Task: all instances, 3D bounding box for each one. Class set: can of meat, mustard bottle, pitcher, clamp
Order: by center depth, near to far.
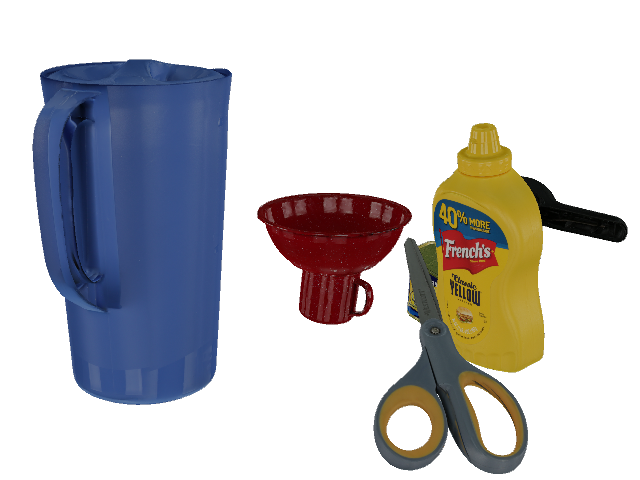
[{"bbox_3d":[-0.136,-0.006,0.772,0.149,0.243,0.145,-5,17,-21],"label":"pitcher"},{"bbox_3d":[0.130,0.002,0.834,0.058,0.192,0.096,-20,28,-32],"label":"mustard bottle"},{"bbox_3d":[0.220,-0.027,1.066,0.120,0.039,0.171,-9,34,-15],"label":"clamp"},{"bbox_3d":[0.149,0.062,1.256,0.057,0.084,0.102,-23,39,-34],"label":"can of meat"}]

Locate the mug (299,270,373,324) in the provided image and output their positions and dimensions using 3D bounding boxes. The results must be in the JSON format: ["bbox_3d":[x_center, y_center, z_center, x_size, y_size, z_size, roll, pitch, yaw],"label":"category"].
[{"bbox_3d":[0.023,0.071,1.512,0.117,0.081,0.093,18,24,27],"label":"mug"}]

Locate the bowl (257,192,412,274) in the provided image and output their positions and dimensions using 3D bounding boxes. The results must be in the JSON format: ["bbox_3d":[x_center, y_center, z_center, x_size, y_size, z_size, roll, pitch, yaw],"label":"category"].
[{"bbox_3d":[0.015,-0.004,1.116,0.162,0.055,0.162,0,17,0],"label":"bowl"}]

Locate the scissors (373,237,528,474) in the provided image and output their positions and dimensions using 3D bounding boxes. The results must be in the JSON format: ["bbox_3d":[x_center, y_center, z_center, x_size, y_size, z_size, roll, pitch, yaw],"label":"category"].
[{"bbox_3d":[0.057,0.070,0.663,0.096,0.016,0.202,-15,42,-15],"label":"scissors"}]
